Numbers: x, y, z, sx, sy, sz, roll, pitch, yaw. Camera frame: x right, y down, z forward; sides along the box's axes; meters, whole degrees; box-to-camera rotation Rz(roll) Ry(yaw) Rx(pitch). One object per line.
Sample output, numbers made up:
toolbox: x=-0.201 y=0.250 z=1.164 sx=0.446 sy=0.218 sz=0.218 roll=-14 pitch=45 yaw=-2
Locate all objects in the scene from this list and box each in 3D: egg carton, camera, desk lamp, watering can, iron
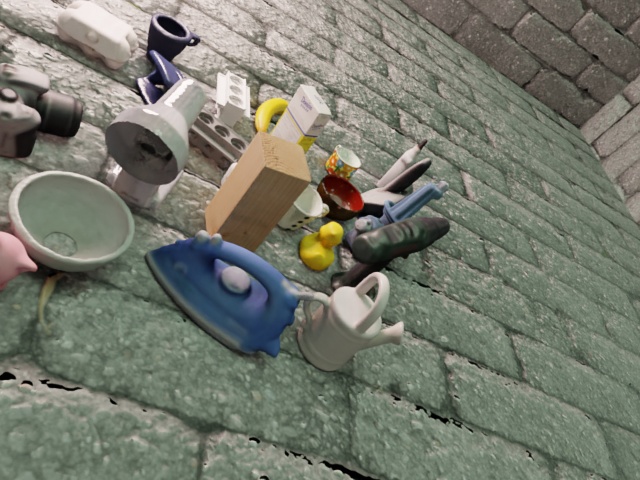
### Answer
egg carton: x=-0.447 y=-0.414 z=1.153 sx=0.151 sy=0.069 sz=0.107 roll=29 pitch=37 yaw=-18
camera: x=-0.448 y=-0.206 z=0.902 sx=0.137 sy=0.100 sz=0.143 roll=12 pitch=45 yaw=-35
desk lamp: x=-0.265 y=-0.151 z=0.922 sx=0.118 sy=0.213 sz=0.203 roll=33 pitch=36 yaw=-12
watering can: x=0.060 y=0.129 z=0.952 sx=0.173 sy=0.193 sz=0.100 roll=13 pitch=44 yaw=-35
iron: x=-0.137 y=0.060 z=0.883 sx=0.258 sy=0.141 sz=0.119 roll=36 pitch=35 yaw=-8

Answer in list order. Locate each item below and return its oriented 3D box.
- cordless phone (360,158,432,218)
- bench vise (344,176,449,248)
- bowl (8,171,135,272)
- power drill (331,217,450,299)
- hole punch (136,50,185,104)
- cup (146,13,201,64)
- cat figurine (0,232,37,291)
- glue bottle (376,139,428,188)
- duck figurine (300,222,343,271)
cordless phone: x=0.172 y=-0.124 z=1.337 sx=0.094 sy=0.184 sz=0.148 roll=46 pitch=35 yaw=7
bench vise: x=0.172 y=-0.040 z=1.218 sx=0.121 sy=0.219 sz=0.208 roll=48 pitch=35 yaw=9
bowl: x=-0.355 y=-0.014 z=0.810 sx=0.168 sy=0.074 sz=0.167 roll=26 pitch=38 yaw=-22
power drill: x=0.125 y=0.033 z=1.105 sx=0.230 sy=0.208 sz=0.075 roll=-9 pitch=58 yaw=-48
hole punch: x=-0.306 y=-0.323 z=1.171 sx=0.101 sy=0.091 sz=0.108 roll=-5 pitch=56 yaw=-46
cup: x=-0.330 y=-0.429 z=1.259 sx=0.118 sy=0.094 sz=0.091 roll=1 pitch=52 yaw=-43
cat figurine: x=-0.408 y=0.013 z=0.694 sx=0.128 sy=0.117 sz=0.067 roll=47 pitch=35 yaw=7
glue bottle: x=0.216 y=-0.195 z=1.466 sx=0.037 sy=0.173 sz=0.078 roll=45 pitch=35 yaw=4
duck figurine: x=0.010 y=0.004 z=1.132 sx=0.077 sy=0.086 sz=0.104 roll=36 pitch=35 yaw=-8
